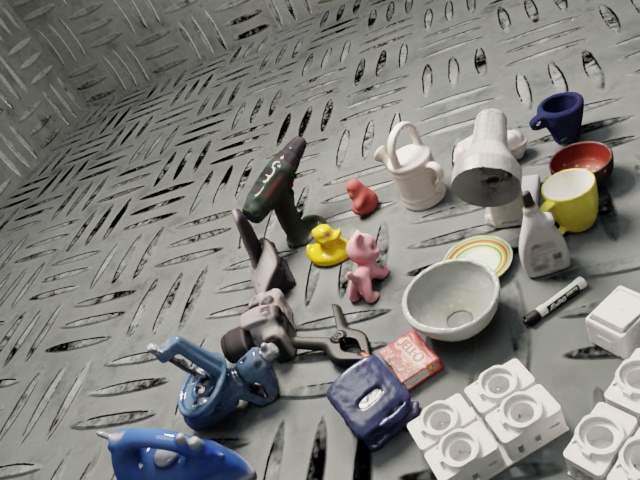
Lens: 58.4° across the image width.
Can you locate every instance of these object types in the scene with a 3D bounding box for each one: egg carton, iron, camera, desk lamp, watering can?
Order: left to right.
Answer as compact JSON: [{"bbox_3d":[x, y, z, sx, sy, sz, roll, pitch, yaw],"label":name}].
[{"bbox_3d":[-0.244,0.352,0.944,0.257,0.142,0.118,-11,38,25],"label":"iron"},{"bbox_3d":[-0.127,0.174,1.125,0.136,0.101,0.143,-23,34,9],"label":"camera"},{"bbox_3d":[0.191,-0.167,1.247,0.172,0.194,0.101,-3,42,34],"label":"watering can"},{"bbox_3d":[0.373,-0.197,1.263,0.150,0.070,0.107,-30,34,-1],"label":"egg carton"},{"bbox_3d":[0.330,-0.122,1.069,0.117,0.214,0.203,-6,41,31],"label":"desk lamp"}]

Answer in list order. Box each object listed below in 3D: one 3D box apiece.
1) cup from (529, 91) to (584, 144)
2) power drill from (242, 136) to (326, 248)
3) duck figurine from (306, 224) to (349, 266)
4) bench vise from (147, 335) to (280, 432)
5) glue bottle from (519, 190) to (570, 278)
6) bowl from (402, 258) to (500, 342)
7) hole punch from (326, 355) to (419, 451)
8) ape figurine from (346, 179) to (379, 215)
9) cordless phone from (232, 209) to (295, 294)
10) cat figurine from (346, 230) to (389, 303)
[{"bbox_3d":[0.501,-0.243,1.206,0.118,0.095,0.091,-30,34,0],"label":"cup"},{"bbox_3d":[-0.072,-0.098,1.339,0.075,0.209,0.230,12,52,45],"label":"power drill"},{"bbox_3d":[0.012,0.004,1.255,0.104,0.086,0.077,-13,38,23],"label":"duck figurine"},{"bbox_3d":[-0.185,0.218,1.003,0.207,0.220,0.121,-38,35,-12],"label":"bench vise"},{"bbox_3d":[0.359,-0.014,0.944,0.078,0.173,0.037,-18,36,17],"label":"glue bottle"},{"bbox_3d":[0.227,0.113,0.966,0.167,0.075,0.167,-20,35,15],"label":"bowl"},{"bbox_3d":[0.081,0.248,0.884,0.109,0.091,0.100,-38,35,-12],"label":"hole punch"},{"bbox_3d":[0.090,-0.104,1.332,0.076,0.092,0.078,-12,38,24],"label":"ape figurine"},{"bbox_3d":[-0.141,0.028,1.247,0.094,0.185,0.147,-33,34,-5],"label":"cordless phone"},{"bbox_3d":[0.081,0.042,1.127,0.067,0.118,0.128,-5,41,32],"label":"cat figurine"}]
